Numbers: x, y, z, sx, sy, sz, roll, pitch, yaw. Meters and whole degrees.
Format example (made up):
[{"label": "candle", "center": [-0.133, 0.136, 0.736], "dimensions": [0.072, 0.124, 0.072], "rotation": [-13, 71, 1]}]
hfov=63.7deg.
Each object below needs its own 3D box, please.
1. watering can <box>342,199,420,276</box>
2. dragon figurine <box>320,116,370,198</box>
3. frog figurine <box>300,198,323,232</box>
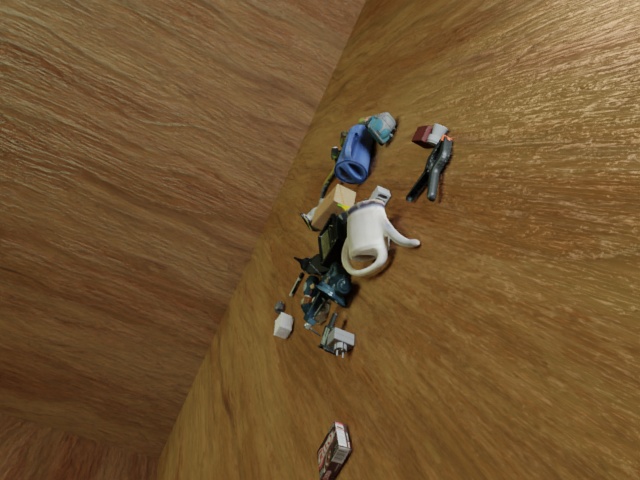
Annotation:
[{"label": "watering can", "center": [0.167, -0.020, 1.522], "dimensions": [0.343, 0.104, 0.228], "rotation": [-31, 56, 51]}, {"label": "dragon figurine", "center": [0.114, -0.384, 2.328], "dimensions": [0.404, 0.122, 0.246], "rotation": [-57, 0, 22]}, {"label": "frog figurine", "center": [0.007, -0.114, 2.269], "dimensions": [0.160, 0.122, 0.137], "rotation": [-31, 4, -7]}]
